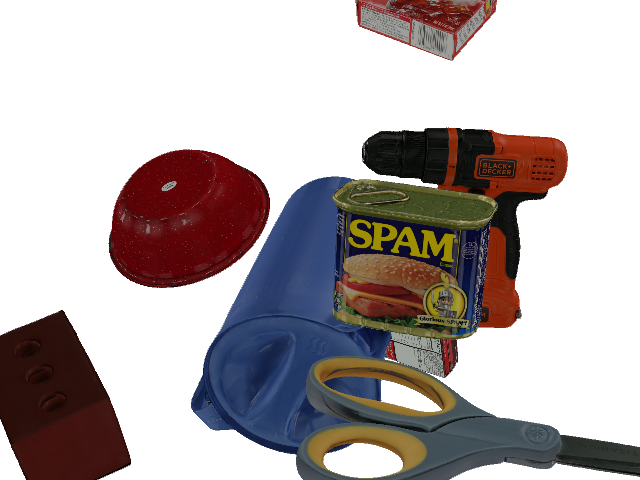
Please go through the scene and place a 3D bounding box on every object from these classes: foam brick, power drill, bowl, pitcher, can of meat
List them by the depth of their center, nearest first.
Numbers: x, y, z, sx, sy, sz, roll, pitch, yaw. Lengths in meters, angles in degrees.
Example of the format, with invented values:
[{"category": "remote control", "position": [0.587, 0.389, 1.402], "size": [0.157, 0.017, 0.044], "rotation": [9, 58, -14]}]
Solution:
[{"category": "foam brick", "position": [-0.141, 0.086, 0.558], "size": [0.053, 0.051, 0.078], "rotation": [-23, 42, -19]}, {"category": "can of meat", "position": [0.058, 0.012, 0.689], "size": [0.102, 0.084, 0.057], "rotation": [9, 22, 17]}, {"category": "pitcher", "position": [-0.011, 0.053, 0.879], "size": [0.149, 0.145, 0.242], "rotation": [10, 33, 5]}, {"category": "power drill", "position": [0.125, -0.013, 0.984], "size": [0.184, 0.188, 0.057], "rotation": [4, 26, 0]}, {"category": "bowl", "position": [-0.131, -0.034, 0.992], "size": [0.162, 0.162, 0.055], "rotation": [0, -41, 21]}]

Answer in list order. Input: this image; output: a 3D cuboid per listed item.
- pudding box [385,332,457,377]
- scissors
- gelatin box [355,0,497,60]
[{"category": "pudding box", "position": [0.099, 0.099, 1.214], "size": [0.114, 0.090, 0.039], "rotation": [16, 45, 28]}, {"category": "scissors", "position": [0.078, 0.095, 0.449], "size": [0.202, 0.016, 0.096], "rotation": [16, 34, 23]}, {"category": "gelatin box", "position": [0.083, -0.185, 0.838], "size": [0.089, 0.030, 0.073], "rotation": [26, 54, 23]}]
